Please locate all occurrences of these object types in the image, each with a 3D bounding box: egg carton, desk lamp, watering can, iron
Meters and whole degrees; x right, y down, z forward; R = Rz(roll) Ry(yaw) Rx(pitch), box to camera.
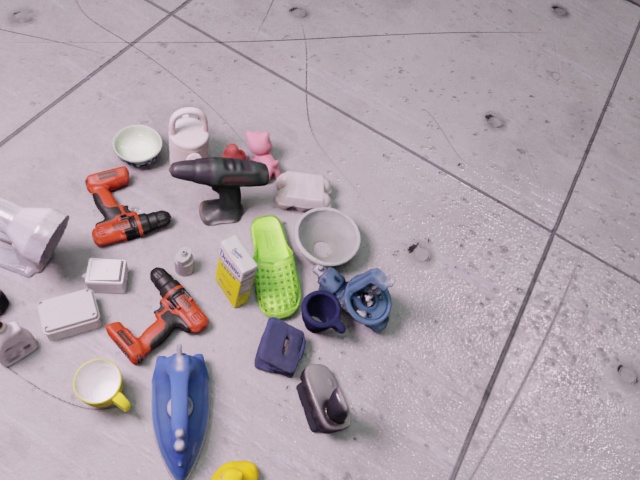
[{"bbox_3d":[-0.042,-0.124,1.494,0.150,0.069,0.107,5,59,-10],"label":"egg carton"},{"bbox_3d":[-0.631,-0.009,1.207,0.203,0.213,0.118,20,57,0],"label":"desk lamp"},{"bbox_3d":[-0.324,-0.253,1.434,0.101,0.194,0.172,-29,69,-26],"label":"watering can"},{"bbox_3d":[-0.273,0.336,1.123,0.119,0.141,0.258,-2,60,-13],"label":"iron"}]

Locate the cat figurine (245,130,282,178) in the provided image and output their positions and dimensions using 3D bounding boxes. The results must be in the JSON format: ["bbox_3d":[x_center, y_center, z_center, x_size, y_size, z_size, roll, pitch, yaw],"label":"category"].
[{"bbox_3d":[-0.146,-0.231,1.507,0.067,0.117,0.127,-26,68,-25],"label":"cat figurine"}]

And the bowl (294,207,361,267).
[{"bbox_3d":[0.013,0.005,1.426,0.167,0.074,0.167,6,59,-9],"label":"bowl"}]

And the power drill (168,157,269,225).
[{"bbox_3d":[-0.240,-0.122,1.366,0.230,0.208,0.075,-9,62,-17],"label":"power drill"}]

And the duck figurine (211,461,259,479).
[{"bbox_3d":[-0.166,0.463,1.104,0.105,0.086,0.077,-21,66,-23],"label":"duck figurine"}]

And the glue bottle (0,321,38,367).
[{"bbox_3d":[-0.609,0.190,1.116,0.078,0.173,0.037,-34,71,-27],"label":"glue bottle"}]

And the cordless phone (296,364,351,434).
[{"bbox_3d":[0.020,0.313,1.178,0.094,0.185,0.147,-17,64,-21],"label":"cordless phone"}]

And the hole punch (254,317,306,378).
[{"bbox_3d":[-0.084,0.234,1.257,0.101,0.091,0.109,16,57,-3],"label":"hole punch"}]

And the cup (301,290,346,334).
[{"bbox_3d":[0.007,0.182,1.307,0.117,0.095,0.092,40,60,12],"label":"cup"}]

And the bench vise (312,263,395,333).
[{"bbox_3d":[0.078,0.116,1.288,0.207,0.219,0.121,17,57,-2],"label":"bench vise"}]

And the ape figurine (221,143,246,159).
[{"bbox_3d":[-0.228,-0.216,1.494,0.078,0.092,0.076,-8,62,-17],"label":"ape figurine"}]

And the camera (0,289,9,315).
[{"bbox_3d":[-0.738,0.137,1.162,0.143,0.101,0.137,18,57,-1],"label":"camera"}]
